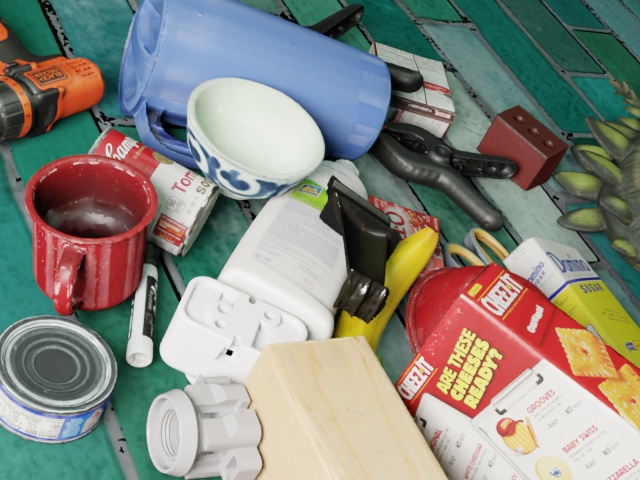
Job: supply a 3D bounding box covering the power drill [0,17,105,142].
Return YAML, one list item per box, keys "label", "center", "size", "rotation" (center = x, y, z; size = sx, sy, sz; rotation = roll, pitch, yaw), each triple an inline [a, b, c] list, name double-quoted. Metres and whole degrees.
- label: "power drill"
  center: [-0.303, -0.155, 0.909]
  size: [0.188, 0.057, 0.184]
  rotation: [42, 35, 12]

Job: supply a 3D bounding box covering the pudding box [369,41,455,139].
- label: "pudding box"
  center: [0.098, -0.168, 1.191]
  size: [0.090, 0.039, 0.113]
  rotation: [13, 37, -15]

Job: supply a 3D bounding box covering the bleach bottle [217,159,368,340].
- label: "bleach bottle"
  center: [-0.006, 0.001, 0.912]
  size: [0.102, 0.068, 0.250]
  rotation: [32, 35, 0]

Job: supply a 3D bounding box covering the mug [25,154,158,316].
- label: "mug"
  center: [-0.170, 0.006, 0.775]
  size: [0.093, 0.082, 0.117]
  rotation: [11, 43, -4]

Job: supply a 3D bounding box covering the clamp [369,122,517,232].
- label: "clamp"
  center: [0.128, -0.081, 1.109]
  size: [0.171, 0.039, 0.120]
  rotation: [33, 33, 6]

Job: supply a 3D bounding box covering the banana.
- label: "banana"
  center: [0.050, 0.058, 0.877]
  size: [0.037, 0.070, 0.197]
  rotation: [58, 32, -21]

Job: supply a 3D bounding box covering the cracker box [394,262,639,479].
- label: "cracker box"
  center: [0.159, 0.144, 0.766]
  size: [0.214, 0.164, 0.072]
  rotation: [38, 36, 11]

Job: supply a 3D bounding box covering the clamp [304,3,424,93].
- label: "clamp"
  center: [-0.003, -0.197, 1.133]
  size: [0.209, 0.036, 0.165]
  rotation: [-13, 44, -29]

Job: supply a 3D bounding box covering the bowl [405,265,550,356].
- label: "bowl"
  center: [0.154, 0.079, 0.904]
  size: [0.162, 0.055, 0.162]
  rotation: [18, 49, -22]

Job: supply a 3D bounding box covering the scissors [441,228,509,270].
- label: "scissors"
  center: [0.180, 0.063, 0.992]
  size: [0.096, 0.016, 0.202]
  rotation: [1, 45, -35]

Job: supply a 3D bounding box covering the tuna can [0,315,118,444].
- label: "tuna can"
  center: [-0.181, 0.092, 0.717]
  size: [0.086, 0.034, 0.086]
  rotation: [17, 39, -15]

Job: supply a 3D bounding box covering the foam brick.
- label: "foam brick"
  center: [0.224, -0.102, 1.183]
  size: [0.078, 0.051, 0.052]
  rotation: [44, 40, 18]

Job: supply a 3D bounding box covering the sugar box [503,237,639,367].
- label: "sugar box"
  center: [0.251, 0.076, 0.985]
  size: [0.093, 0.048, 0.176]
  rotation: [12, 40, -48]

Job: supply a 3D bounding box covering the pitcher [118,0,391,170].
- label: "pitcher"
  center: [-0.060, -0.143, 1.001]
  size: [0.242, 0.149, 0.145]
  rotation: [14, 19, -24]

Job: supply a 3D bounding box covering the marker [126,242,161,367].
- label: "marker"
  center: [-0.134, 0.046, 0.813]
  size: [0.020, 0.020, 0.121]
  rotation: [15, 39, -17]

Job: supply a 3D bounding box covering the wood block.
- label: "wood block"
  center: [0.024, 0.174, 0.707]
  size: [0.090, 0.091, 0.206]
  rotation: [-2, 46, -35]

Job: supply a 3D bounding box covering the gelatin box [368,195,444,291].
- label: "gelatin box"
  center: [0.075, 0.005, 0.982]
  size: [0.073, 0.030, 0.089]
  rotation: [18, 38, -14]

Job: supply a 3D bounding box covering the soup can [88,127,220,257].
- label: "soup can"
  center: [-0.141, -0.038, 0.865]
  size: [0.102, 0.069, 0.068]
  rotation: [29, 37, -1]
